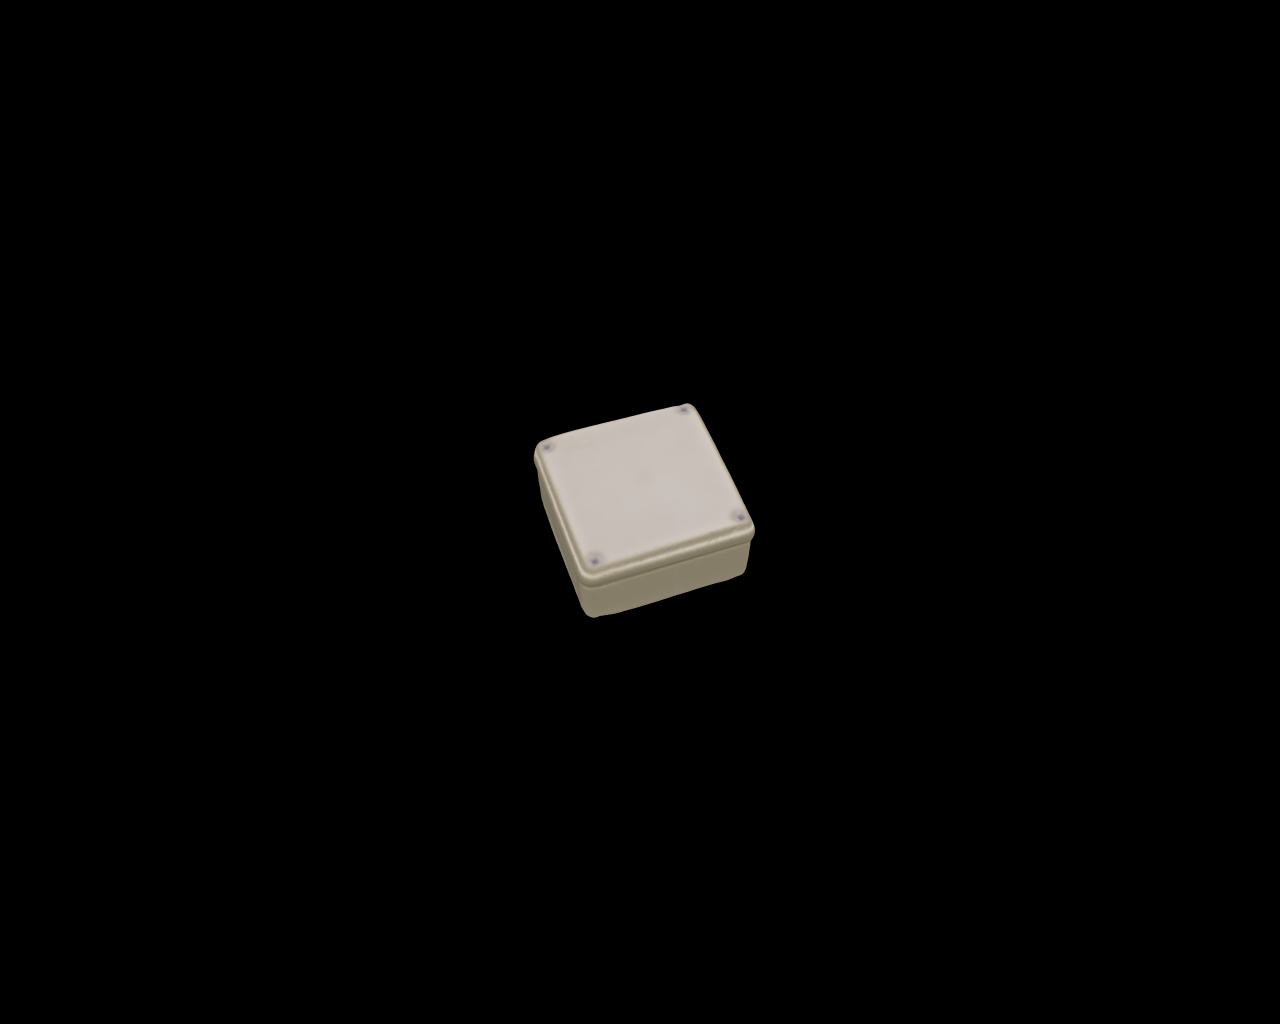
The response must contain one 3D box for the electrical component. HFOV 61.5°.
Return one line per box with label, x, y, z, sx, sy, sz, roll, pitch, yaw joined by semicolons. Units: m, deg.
electrical component;0.001;-0.003;0.650;0.109;0.109;0.056;-15;-36;-11
